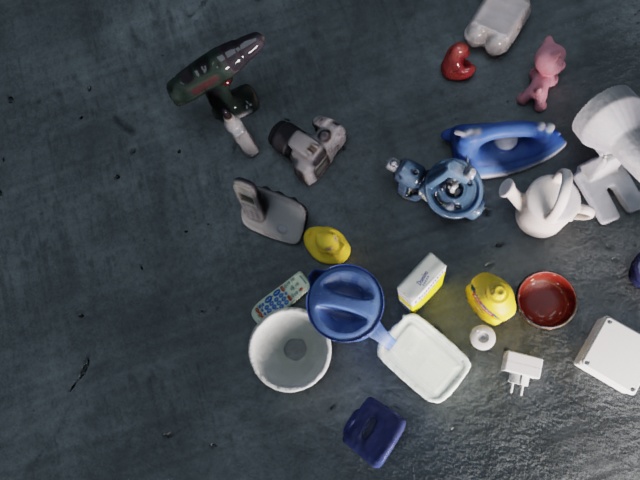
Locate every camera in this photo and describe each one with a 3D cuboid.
[{"bbox_3d":[-0.035,-0.216,1.236,0.136,0.101,0.143,36,84,14],"label":"camera"}]

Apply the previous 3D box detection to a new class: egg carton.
[{"bbox_3d":[0.390,-0.479,1.254,0.107,0.069,0.150,29,83,13],"label":"egg carton"}]

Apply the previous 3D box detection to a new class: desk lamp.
[{"bbox_3d":[0.564,-0.160,1.084,0.118,0.214,0.203,-25,75,2],"label":"desk lamp"}]

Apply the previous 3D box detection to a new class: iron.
[{"bbox_3d":[0.381,-0.206,1.157,0.258,0.141,0.118,-7,76,6],"label":"iron"}]

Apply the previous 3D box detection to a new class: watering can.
[{"bbox_3d":[0.433,-0.073,1.093,0.172,0.194,0.101,-6,77,7],"label":"watering can"}]

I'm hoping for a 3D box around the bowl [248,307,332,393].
[{"bbox_3d":[-0.055,0.221,1.154,0.167,0.075,0.167,-2,77,7],"label":"bowl"}]

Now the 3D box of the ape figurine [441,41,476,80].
[{"bbox_3d":[0.299,-0.392,1.235,0.076,0.092,0.078,-15,76,4],"label":"ape figurine"}]

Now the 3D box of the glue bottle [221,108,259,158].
[{"bbox_3d":[-0.178,-0.239,1.223,0.037,0.173,0.078,-35,75,-1],"label":"glue bottle"}]

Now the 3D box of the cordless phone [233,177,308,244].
[{"bbox_3d":[-0.103,-0.066,1.168,0.147,0.185,0.094,18,80,12],"label":"cordless phone"}]

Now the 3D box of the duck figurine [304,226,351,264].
[{"bbox_3d":[0.011,0.004,1.188,0.104,0.086,0.077,29,83,13],"label":"duck figurine"}]

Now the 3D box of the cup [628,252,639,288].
[{"bbox_3d":[0.630,0.075,1.084,0.091,0.095,0.118,-7,77,6],"label":"cup"}]

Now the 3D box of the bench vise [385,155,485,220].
[{"bbox_3d":[0.225,-0.109,1.116,0.207,0.220,0.121,7,78,9],"label":"bench vise"}]

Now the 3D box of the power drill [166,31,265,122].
[{"bbox_3d":[-0.203,-0.340,1.231,0.229,0.208,0.075,-26,75,2],"label":"power drill"}]

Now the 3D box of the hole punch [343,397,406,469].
[{"bbox_3d":[0.100,0.366,1.092,0.101,0.091,0.109,31,83,13],"label":"hole punch"}]

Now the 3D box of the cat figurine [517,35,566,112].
[{"bbox_3d":[0.468,-0.350,1.189,0.067,0.118,0.128,22,81,12],"label":"cat figurine"}]
